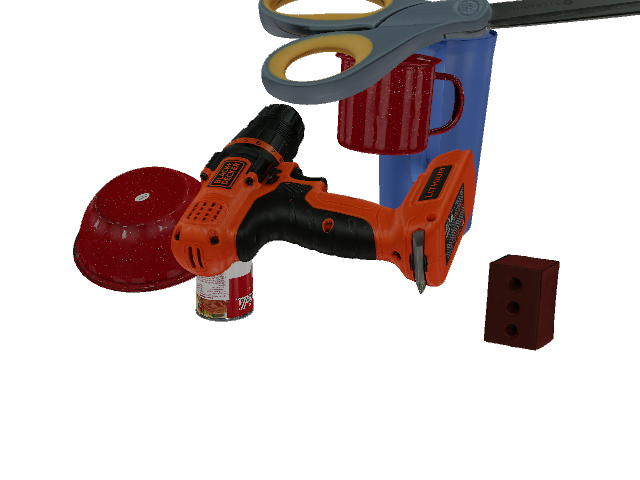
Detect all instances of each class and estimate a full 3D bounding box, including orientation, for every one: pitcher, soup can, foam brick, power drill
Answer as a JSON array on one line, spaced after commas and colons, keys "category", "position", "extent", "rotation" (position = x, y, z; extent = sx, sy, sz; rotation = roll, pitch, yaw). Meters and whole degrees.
[{"category": "pitcher", "position": [0.124, -0.123, 1.214], "extent": [0.149, 0.243, 0.145], "rotation": [-11, 23, -31]}, {"category": "soup can", "position": [-0.112, 0.033, 1.230], "extent": [0.068, 0.102, 0.068], "rotation": [0, 19, 0]}, {"category": "foam brick", "position": [0.187, 0.057, 0.989], "extent": [0.053, 0.078, 0.051], "rotation": [8, 14, 29]}, {"category": "power drill", "position": [0.009, -0.034, 0.747], "extent": [0.188, 0.057, 0.184], "rotation": [6, 41, 19]}]

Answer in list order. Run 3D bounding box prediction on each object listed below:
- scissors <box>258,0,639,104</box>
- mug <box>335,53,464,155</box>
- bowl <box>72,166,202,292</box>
[{"category": "scissors", "position": [0.058, -0.093, 0.502], "extent": [0.202, 0.096, 0.016], "rotation": [9, -38, 20]}, {"category": "mug", "position": [0.069, -0.122, 0.943], "extent": [0.117, 0.081, 0.093], "rotation": [1, 16, -8]}, {"category": "bowl", "position": [-0.168, -0.023, 1.037], "extent": [0.162, 0.055, 0.162], "rotation": [-5, 41, 4]}]
